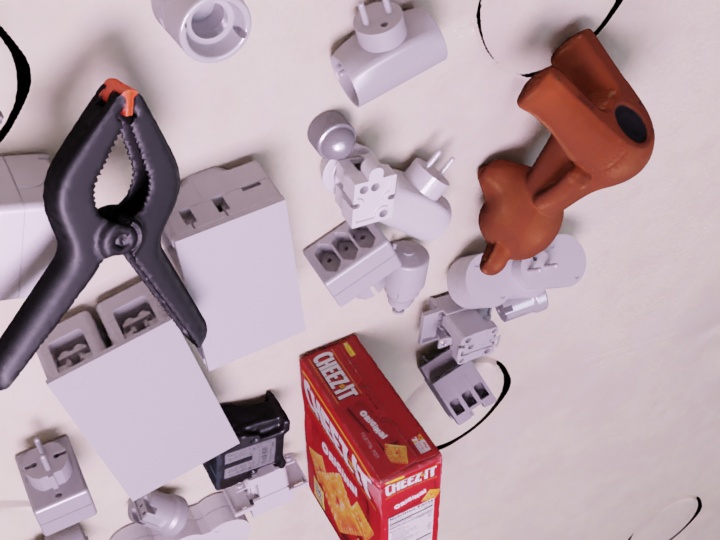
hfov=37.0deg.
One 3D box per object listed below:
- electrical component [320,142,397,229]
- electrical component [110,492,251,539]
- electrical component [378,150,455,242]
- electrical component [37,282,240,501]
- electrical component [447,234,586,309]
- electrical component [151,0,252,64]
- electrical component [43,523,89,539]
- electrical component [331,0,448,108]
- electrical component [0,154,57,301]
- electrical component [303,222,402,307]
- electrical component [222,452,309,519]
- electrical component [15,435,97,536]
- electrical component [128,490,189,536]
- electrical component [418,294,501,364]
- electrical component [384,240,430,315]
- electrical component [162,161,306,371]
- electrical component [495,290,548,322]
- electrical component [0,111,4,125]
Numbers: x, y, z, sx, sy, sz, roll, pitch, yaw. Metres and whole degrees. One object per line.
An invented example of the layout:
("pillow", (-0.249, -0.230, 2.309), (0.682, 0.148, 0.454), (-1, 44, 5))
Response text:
("electrical component", (-0.001, -0.071, 0.863), (0.048, 0.055, 0.066), (-17, 137, -22))
("electrical component", (-0.174, 0.280, 1.072), (0.138, 0.073, 0.052), (-17, 136, -22))
("electrical component", (0.049, -0.068, 0.912), (0.077, 0.043, 0.079), (21, 115, -46))
("electrical component", (-0.184, 0.101, 0.899), (0.105, 0.060, 0.186), (-28, 140, -10))
("electrical component", (0.159, 0.001, 1.023), (0.138, 0.074, 0.052), (-14, 92, -25))
("electrical component", (-0.102, -0.168, 0.703), (0.055, 0.047, 0.055), (-20, 138, -19))
("electrical component", (-0.287, 0.267, 1.004), (0.078, 0.040, 0.040), (-19, 138, -19))
("electrical component", (0.017, -0.169, 0.789), (0.077, 0.044, 0.079), (-30, 140, -7))
("electrical component", (-0.239, -0.024, 0.736), (0.061, 0.061, 0.096), (-8, 133, -30))
("electrical component", (0.000, 0.000, 0.941), (0.066, 0.047, 0.076), (-35, 141, -2))
("electrical component", (-0.098, 0.208, 1.081), (0.081, 0.042, 0.063), (-22, 135, -17))
("electrical component", (-0.262, 0.171, 0.909), (0.047, 0.065, 0.076), (-22, 138, -17))
("electrical component", (-0.195, 0.232, 1.037), (0.040, 0.040, 0.046), (-46, 133, 13))
("electrical component", (0.101, 0.055, 1.055), (0.081, 0.063, 0.042), (-17, 138, -21))
("electrical component", (0.040, 0.009, 0.983), (0.040, 0.040, 0.078), (-15, 136, -24))
("electrical component", (-0.103, -0.004, 0.853), (0.089, 0.061, 0.150), (-22, 139, -16))
("electrical component", (0.162, 0.029, 1.092), (0.046, 0.040, 0.040), (-21, 139, -8))
("electrical component", (-0.257, -0.097, 0.624), (0.061, 0.096, 0.062), (-45, 140, 12))
